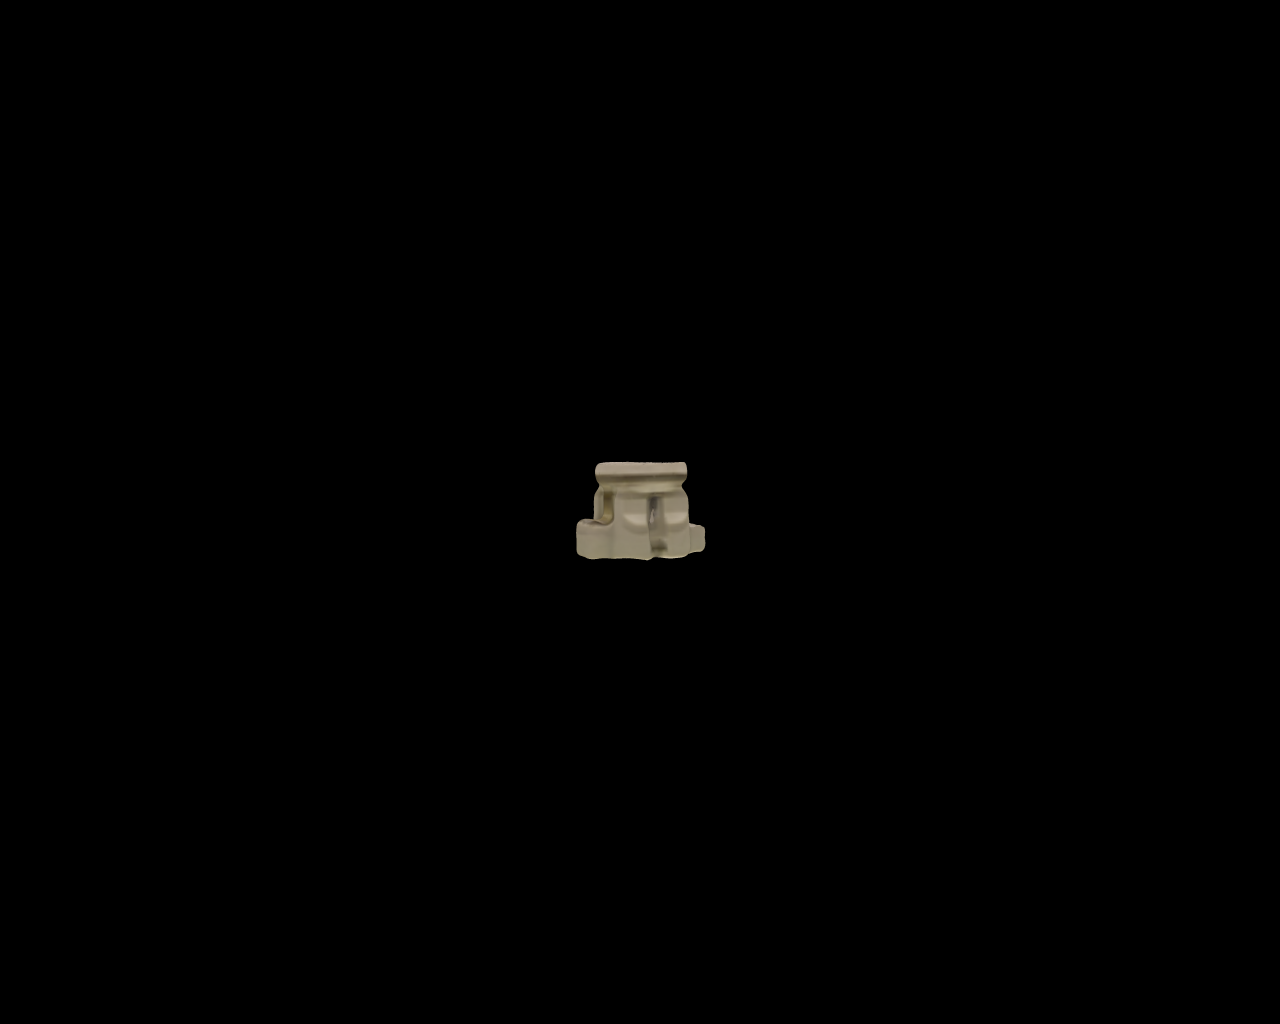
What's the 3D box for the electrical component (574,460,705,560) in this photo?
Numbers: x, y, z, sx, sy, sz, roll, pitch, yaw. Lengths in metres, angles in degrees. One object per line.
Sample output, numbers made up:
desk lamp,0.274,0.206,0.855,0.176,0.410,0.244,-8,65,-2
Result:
electrical component,0.001,-0.003,0.650,0.078,0.057,0.058,-2,4,-23
